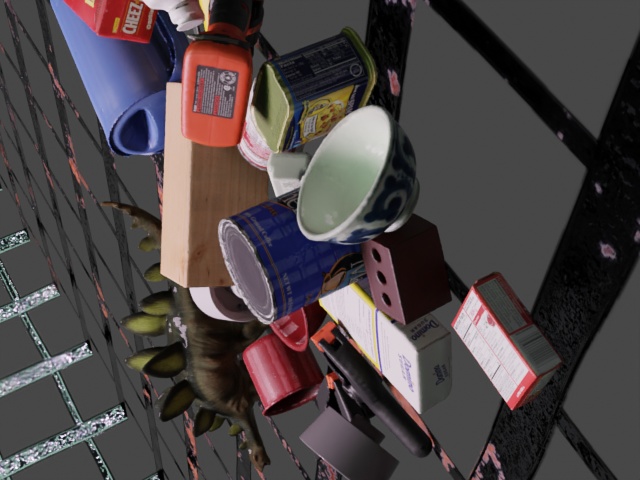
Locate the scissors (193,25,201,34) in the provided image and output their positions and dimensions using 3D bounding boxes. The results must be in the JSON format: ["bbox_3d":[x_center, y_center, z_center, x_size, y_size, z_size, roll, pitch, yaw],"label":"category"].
[{"bbox_3d":[-0.151,-0.269,1.195,0.096,0.016,0.202,53,156,36],"label":"scissors"}]

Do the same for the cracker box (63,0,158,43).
[{"bbox_3d":[-0.234,-0.332,1.160,0.214,0.071,0.164,44,123,44],"label":"cracker box"}]

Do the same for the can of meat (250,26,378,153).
[{"bbox_3d":[-0.008,-0.124,0.906,0.057,0.083,0.102,60,159,16],"label":"can of meat"}]

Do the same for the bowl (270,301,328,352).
[{"bbox_3d":[-0.033,0.042,1.197,0.162,0.055,0.162,51,155,34],"label":"bowl"}]

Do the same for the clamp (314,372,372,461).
[{"bbox_3d":[0.027,0.235,1.290,0.165,0.036,0.210,32,139,52],"label":"clamp"}]

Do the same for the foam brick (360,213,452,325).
[{"bbox_3d":[0.073,0.023,0.918,0.053,0.051,0.078,30,140,57],"label":"foam brick"}]

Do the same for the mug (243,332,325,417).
[{"bbox_3d":[-0.039,0.162,1.323,0.081,0.093,0.117,64,-163,19],"label":"mug"}]

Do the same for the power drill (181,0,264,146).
[{"bbox_3d":[-0.083,-0.172,0.948,0.184,0.057,0.187,100,175,-47],"label":"power drill"}]

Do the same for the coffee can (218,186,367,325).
[{"bbox_3d":[-0.006,0.001,0.962,0.103,0.140,0.103,51,156,34],"label":"coffee can"}]

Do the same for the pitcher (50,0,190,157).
[{"bbox_3d":[-0.235,-0.236,1.301,0.243,0.149,0.145,61,-176,22],"label":"pitcher"}]

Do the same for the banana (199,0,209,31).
[{"bbox_3d":[-0.106,-0.243,1.090,0.070,0.037,0.198,-111,10,-58],"label":"banana"}]

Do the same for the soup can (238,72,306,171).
[{"bbox_3d":[-0.039,-0.117,1.014,0.068,0.068,0.102,61,159,13],"label":"soup can"}]

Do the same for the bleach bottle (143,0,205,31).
[{"bbox_3d":[-0.159,-0.322,1.009,0.251,0.102,0.068,69,164,2],"label":"bleach bottle"}]

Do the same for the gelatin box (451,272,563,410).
[{"bbox_3d":[0.145,0.079,0.835,0.089,0.030,0.073,57,160,23],"label":"gelatin box"}]

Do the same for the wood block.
[{"bbox_3d":[-0.110,-0.060,1.122,0.091,0.090,0.206,18,107,63],"label":"wood block"}]

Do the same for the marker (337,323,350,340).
[{"bbox_3d":[0.014,0.051,1.143,0.020,0.020,0.121,16,128,64],"label":"marker"}]

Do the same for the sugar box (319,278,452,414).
[{"bbox_3d":[0.059,0.075,1.022,0.176,0.048,0.093,44,153,39],"label":"sugar box"}]

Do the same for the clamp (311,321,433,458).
[{"bbox_3d":[0.052,0.154,1.094,0.120,0.039,0.171,25,158,49],"label":"clamp"}]
